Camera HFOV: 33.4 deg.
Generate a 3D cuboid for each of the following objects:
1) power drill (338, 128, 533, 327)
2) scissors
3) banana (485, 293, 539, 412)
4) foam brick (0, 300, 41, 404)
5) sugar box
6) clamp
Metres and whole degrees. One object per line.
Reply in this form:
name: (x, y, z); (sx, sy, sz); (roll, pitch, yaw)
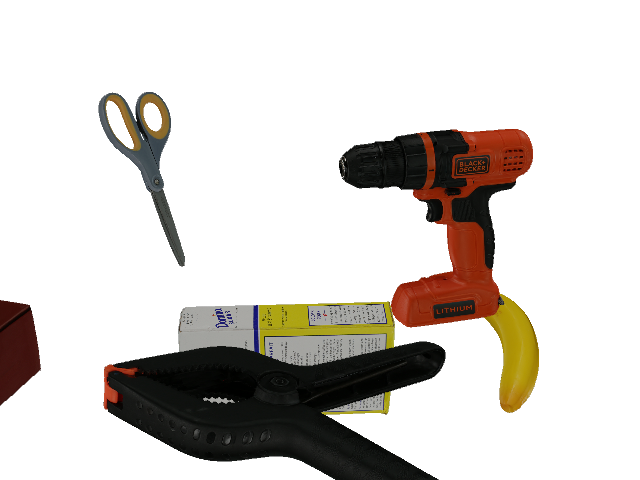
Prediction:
power drill: (0.107, -0.013, 1.008); (0.184, 0.188, 0.057); (-6, 26, -11)
scissors: (-0.176, -0.079, 1.185); (0.016, 0.201, 0.096); (-16, 19, 46)
banana: (0.197, 0.108, 1.143); (0.069, 0.037, 0.198); (-24, 35, 3)
foam brick: (-0.233, 0.079, 0.711); (0.053, 0.051, 0.078); (8, 29, 23)
sugar box: (-0.028, 0.100, 0.895); (0.176, 0.093, 0.048); (1, 28, -1)
clamp: (-0.019, 0.093, 0.622); (0.210, 0.036, 0.164); (9, 24, 7)
